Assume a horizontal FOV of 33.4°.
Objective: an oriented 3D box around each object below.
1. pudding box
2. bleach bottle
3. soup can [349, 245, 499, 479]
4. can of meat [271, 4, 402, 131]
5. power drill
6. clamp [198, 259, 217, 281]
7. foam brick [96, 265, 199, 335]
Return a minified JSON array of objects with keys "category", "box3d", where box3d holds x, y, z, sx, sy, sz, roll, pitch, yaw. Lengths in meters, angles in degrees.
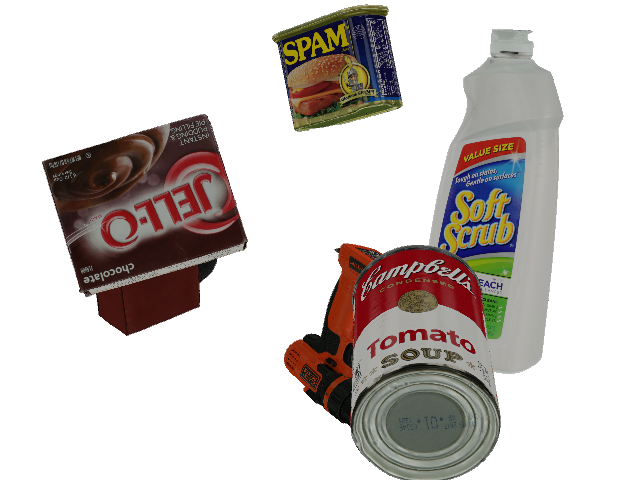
[{"category":"pudding box","box3d":[-0.113,-0.022,0.695,0.113,0.090,0.039,-18,-9,-6]},{"category":"bleach bottle","box3d":[0.128,-0.032,0.807,0.103,0.251,0.067,11,15,35]},{"category":"soup can","box3d":[0.048,0.057,0.511,0.068,0.068,0.102,0,31,3]},{"category":"can of meat","box3d":[0.015,-0.143,0.901,0.102,0.084,0.057,-11,0,38]},{"category":"power drill","box3d":[0.043,0.111,1.217,0.057,0.188,0.185,12,16,-42]},{"category":"clamp","box3d":[-0.140,-0.001,1.137,0.120,0.039,0.171,-12,38,-7]},{"category":"foam brick","box3d":[-0.151,0.039,0.932,0.078,0.051,0.053,-21,30,-34]}]
